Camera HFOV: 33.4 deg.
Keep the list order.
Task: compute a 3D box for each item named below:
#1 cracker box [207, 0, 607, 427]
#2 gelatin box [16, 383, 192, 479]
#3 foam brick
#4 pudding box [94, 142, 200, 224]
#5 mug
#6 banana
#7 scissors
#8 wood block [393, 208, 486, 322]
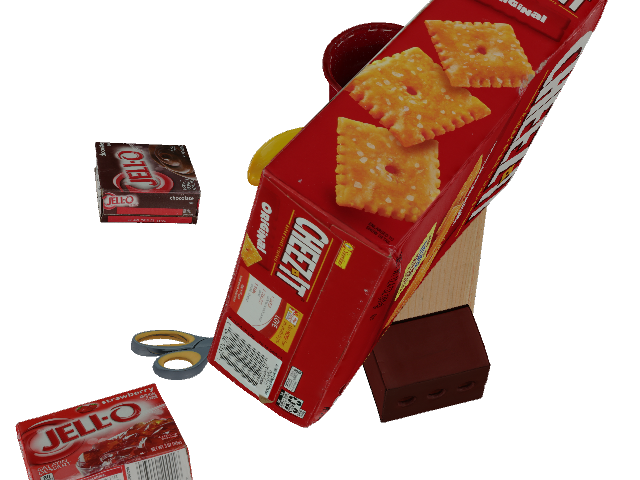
[{"bbox_3d":[0.043,-0.029,0.526,0.072,0.213,0.164,36,-36,11],"label":"cracker box"},{"bbox_3d":[-0.129,0.124,0.629,0.089,0.030,0.073,-14,27,-18],"label":"gelatin box"},{"bbox_3d":[0.073,0.087,0.748,0.078,0.051,0.053,-13,-35,-9],"label":"foam brick"},{"bbox_3d":[-0.166,-0.055,1.005,0.090,0.039,0.113,2,25,-16],"label":"pudding box"},{"bbox_3d":[0.059,-0.122,0.883,0.117,0.093,0.081,-18,-34,-11],"label":"mug"},{"bbox_3d":[-0.007,-0.093,1.134,0.197,0.037,0.070,-7,48,-40],"label":"banana"},{"bbox_3d":[-0.108,0.125,1.186,0.201,0.016,0.096,3,26,-16],"label":"scissors"},{"bbox_3d":[0.105,0.017,1.018,0.091,0.206,0.090,9,34,11],"label":"wood block"}]
